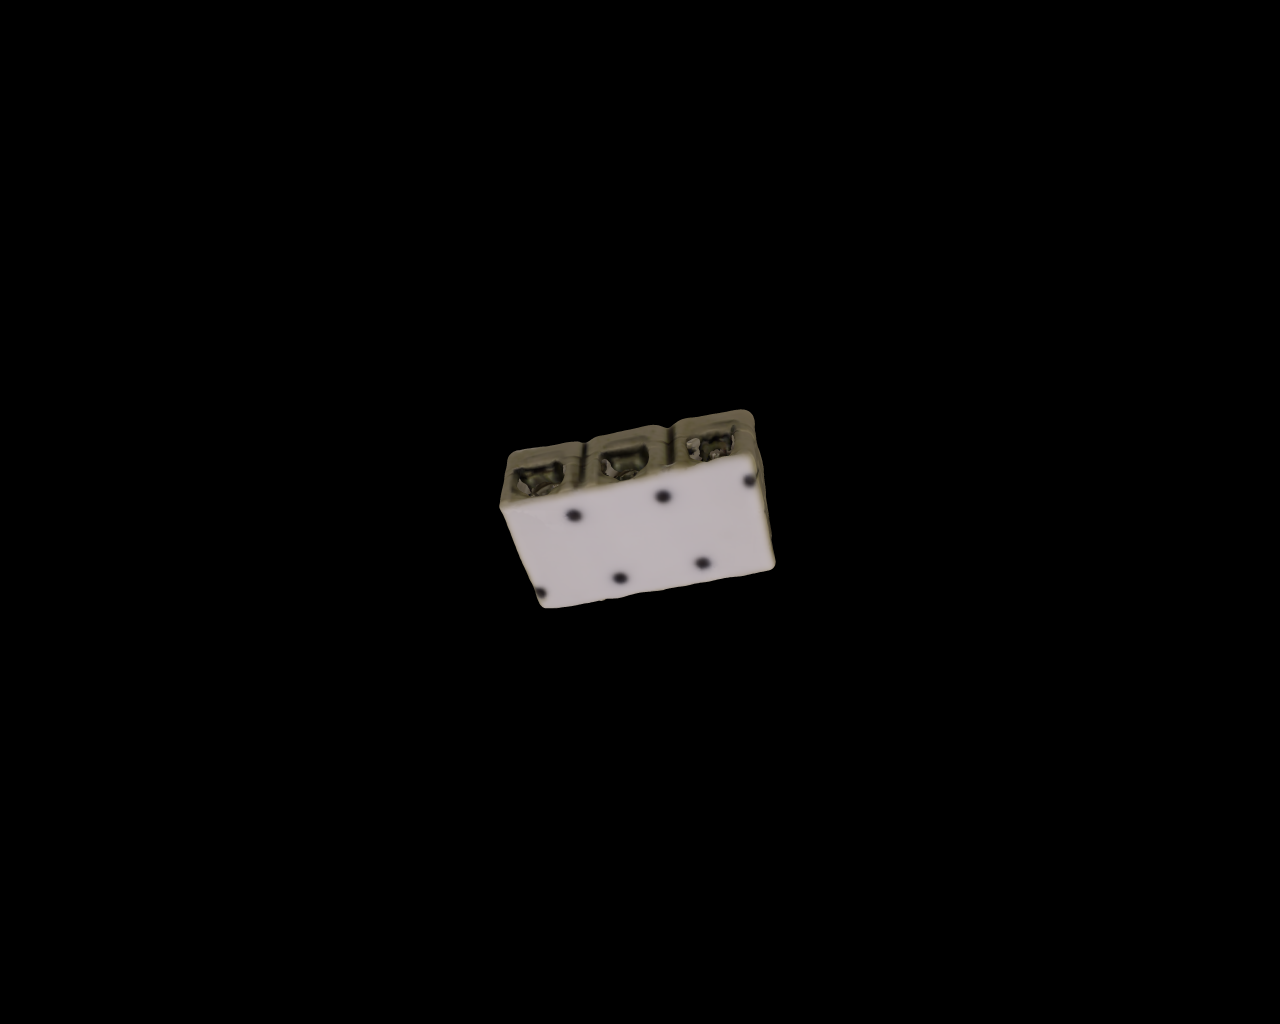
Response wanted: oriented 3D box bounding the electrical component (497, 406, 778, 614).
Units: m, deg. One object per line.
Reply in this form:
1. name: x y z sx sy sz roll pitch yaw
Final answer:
1. electrical component: 0.001 -0.003 0.650 0.150 0.089 0.062 -10 36 8
